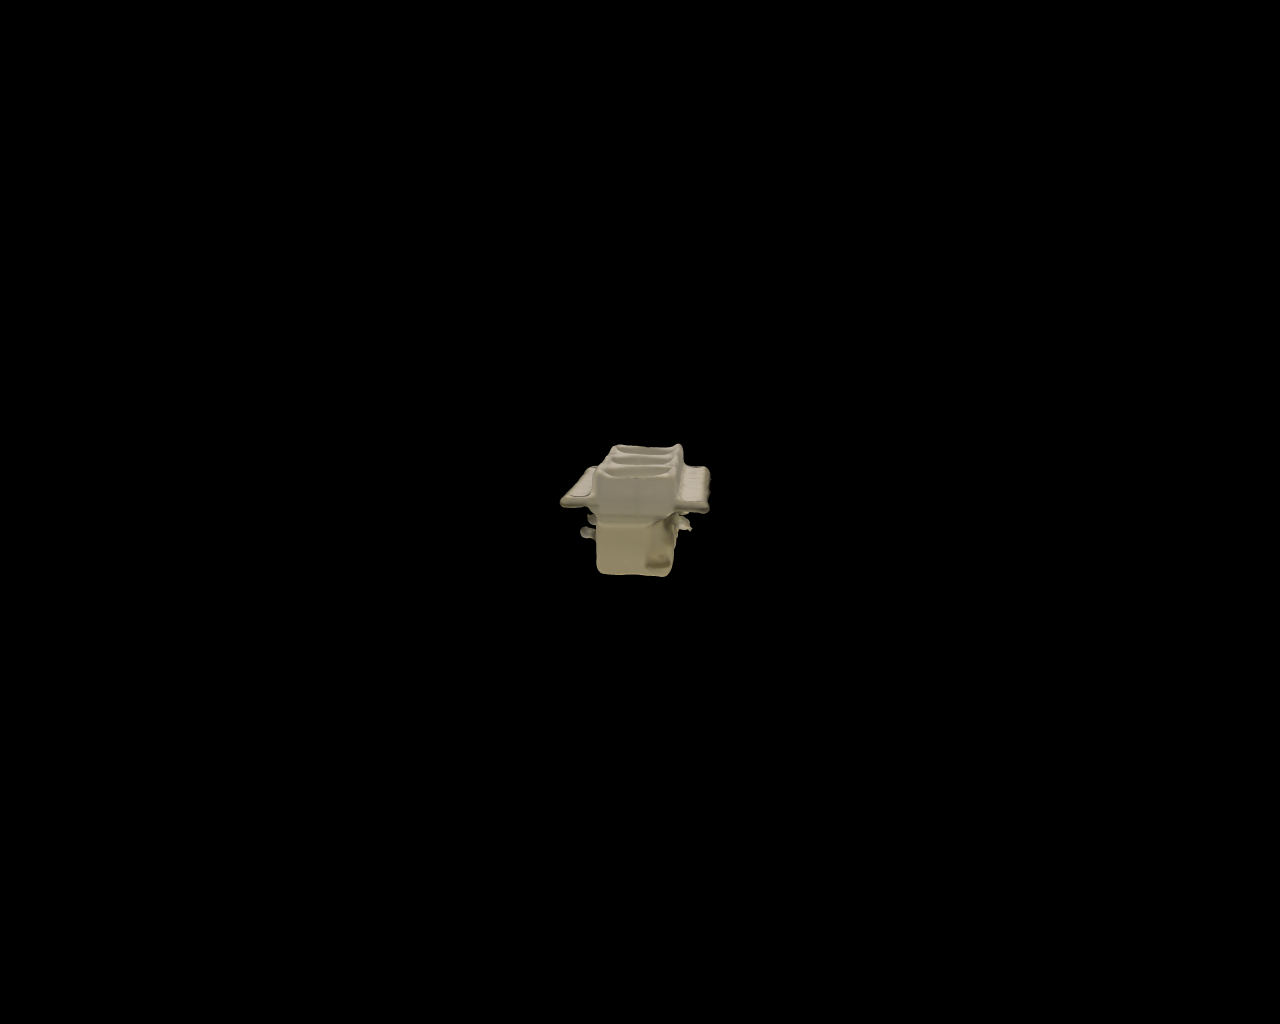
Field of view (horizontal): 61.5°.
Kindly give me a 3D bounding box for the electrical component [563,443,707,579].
[{"bbox_3d":[0.001,-0.003,0.650,0.079,0.063,0.121,1,11,4],"label":"electrical component"}]
